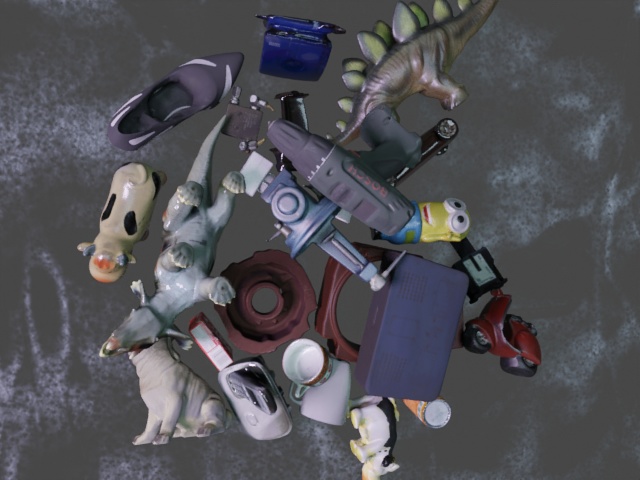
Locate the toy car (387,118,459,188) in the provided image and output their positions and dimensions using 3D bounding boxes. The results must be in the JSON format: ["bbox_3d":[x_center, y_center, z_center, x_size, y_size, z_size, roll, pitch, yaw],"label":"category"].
[{"bbox_3d":[0.156,-0.137,0.928,0.202,0.089,0.053,-39,85,-4],"label":"toy car"}]

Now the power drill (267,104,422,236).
[{"bbox_3d":[0.057,-0.125,0.778,0.232,0.207,0.086,42,128,0],"label":"power drill"}]

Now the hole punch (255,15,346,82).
[{"bbox_3d":[-0.041,-0.310,0.870,0.142,0.116,0.092,8,101,-11],"label":"hole punch"}]

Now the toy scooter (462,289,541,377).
[{"bbox_3d":[0.344,0.165,0.994,0.184,0.075,0.135,29,64,-22],"label":"toy scooter"}]

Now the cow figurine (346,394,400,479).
[{"bbox_3d":[0.105,0.362,0.973,0.098,0.068,0.167,-14,98,-15],"label":"cow figurine"}]

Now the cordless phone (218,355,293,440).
[{"bbox_3d":[-0.087,0.266,0.864,0.089,0.184,0.146,-28,99,-20],"label":"cordless phone"}]

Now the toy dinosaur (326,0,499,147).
[{"bbox_3d":[0.166,-0.299,0.909,0.471,0.105,0.198,-39,100,-5],"label":"toy dinosaur"}]

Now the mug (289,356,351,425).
[{"bbox_3d":[0.005,0.256,0.944,0.110,0.081,0.107,17,81,2],"label":"mug"}]

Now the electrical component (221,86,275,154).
[{"bbox_3d":[-0.122,-0.197,0.895,0.078,0.045,0.102,20,91,-13],"label":"electrical component"}]

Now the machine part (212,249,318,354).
[{"bbox_3d":[-0.094,0.102,0.919,0.179,0.056,0.179,-1,93,-11],"label":"machine part"}]

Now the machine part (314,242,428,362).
[{"bbox_3d":[0.102,0.114,0.941,0.201,0.087,0.201,12,93,-10],"label":"machine part"}]

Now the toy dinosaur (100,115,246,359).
[{"bbox_3d":[-0.209,0.008,0.841,0.131,0.192,0.405,28,53,-28],"label":"toy dinosaur"}]

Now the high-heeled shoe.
[{"bbox_3d":[-0.217,-0.225,0.824,0.249,0.145,0.086,-41,101,-3],"label":"high-heeled shoe"}]

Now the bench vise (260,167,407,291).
[{"bbox_3d":[0.006,-0.011,0.830,0.240,0.223,0.129,42,83,4],"label":"bench vise"}]

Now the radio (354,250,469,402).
[{"bbox_3d":[0.148,0.140,0.872,0.131,0.073,0.229,13,93,-12],"label":"radio"}]

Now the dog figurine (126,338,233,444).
[{"bbox_3d":[-0.229,0.229,0.893,0.172,0.121,0.190,14,64,-51],"label":"dog figurine"}]

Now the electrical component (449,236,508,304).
[{"bbox_3d":[0.276,0.048,0.982,0.075,0.047,0.119,-30,69,-9],"label":"electrical component"}]

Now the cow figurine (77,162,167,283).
[{"bbox_3d":[-0.304,-0.027,0.834,0.085,0.127,0.194,19,89,-8],"label":"cow figurine"}]

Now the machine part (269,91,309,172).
[{"bbox_3d":[-0.046,-0.181,0.904,0.084,0.039,0.138,-1,90,-37],"label":"machine part"}]

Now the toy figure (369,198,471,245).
[{"bbox_3d":[0.176,-0.032,0.946,0.180,0.089,0.082,-6,91,-2],"label":"toy figure"}]
